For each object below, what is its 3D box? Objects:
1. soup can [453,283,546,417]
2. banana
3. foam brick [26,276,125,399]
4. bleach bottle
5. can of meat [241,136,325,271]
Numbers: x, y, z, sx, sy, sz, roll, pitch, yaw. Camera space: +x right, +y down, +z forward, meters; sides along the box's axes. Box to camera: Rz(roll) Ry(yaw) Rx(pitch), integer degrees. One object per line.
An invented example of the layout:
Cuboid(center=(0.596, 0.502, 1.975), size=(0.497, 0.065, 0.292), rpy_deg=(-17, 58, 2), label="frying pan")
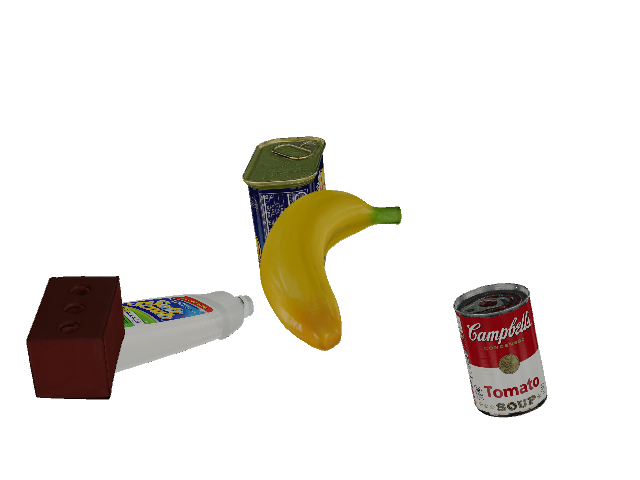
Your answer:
Cuboid(center=(0.162, 0.098, 0.956), size=(0.068, 0.102, 0.068), rpy_deg=(-13, 17, 4), label="soup can")
Cuboid(center=(-0.001, 0.007, 0.641), size=(0.070, 0.037, 0.197), rpy_deg=(4, 24, 14), label="banana")
Cuboid(center=(-0.170, 0.067, 0.749), size=(0.053, 0.051, 0.078), rpy_deg=(0, 32, -2), label="foam brick")
Cuboid(center=(-0.199, 0.106, 1.366), size=(0.250, 0.068, 0.103), rpy_deg=(-13, 28, -39), label="bleach bottle")
Cuboid(center=(-0.024, -0.027, 0.849), size=(0.057, 0.084, 0.102), rpy_deg=(-3, 24, 8), label="can of meat")
